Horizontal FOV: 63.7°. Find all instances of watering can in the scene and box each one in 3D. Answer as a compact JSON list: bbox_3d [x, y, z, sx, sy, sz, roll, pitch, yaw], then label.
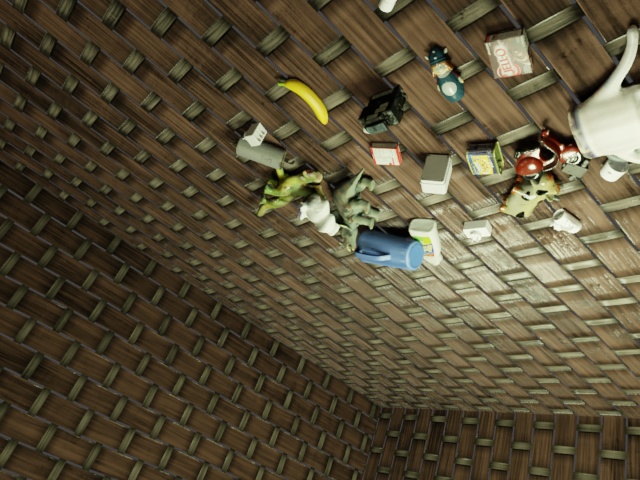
[{"bbox_3d":[0.693,-0.314,1.206,0.223,0.343,0.106,-13,31,45],"label":"watering can"}]

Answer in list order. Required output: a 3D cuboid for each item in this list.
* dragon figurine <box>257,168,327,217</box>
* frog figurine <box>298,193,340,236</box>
[{"bbox_3d":[-0.098,-0.166,1.960,0.242,0.125,0.402,18,-29,-7],"label":"dragon figurine"},{"bbox_3d":[0.006,-0.094,1.875,0.160,0.134,0.125,23,47,7],"label":"frog figurine"}]
